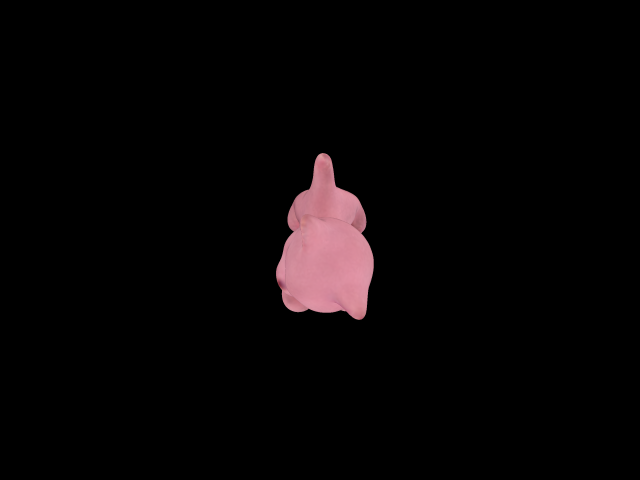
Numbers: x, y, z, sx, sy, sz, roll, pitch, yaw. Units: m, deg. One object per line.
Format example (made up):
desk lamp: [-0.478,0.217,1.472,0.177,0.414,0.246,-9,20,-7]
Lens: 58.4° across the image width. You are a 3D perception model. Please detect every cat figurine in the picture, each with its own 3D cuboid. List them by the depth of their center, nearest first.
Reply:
cat figurine: [0.004,0.001,0.400,0.067,0.118,0.128,0,65,0]
